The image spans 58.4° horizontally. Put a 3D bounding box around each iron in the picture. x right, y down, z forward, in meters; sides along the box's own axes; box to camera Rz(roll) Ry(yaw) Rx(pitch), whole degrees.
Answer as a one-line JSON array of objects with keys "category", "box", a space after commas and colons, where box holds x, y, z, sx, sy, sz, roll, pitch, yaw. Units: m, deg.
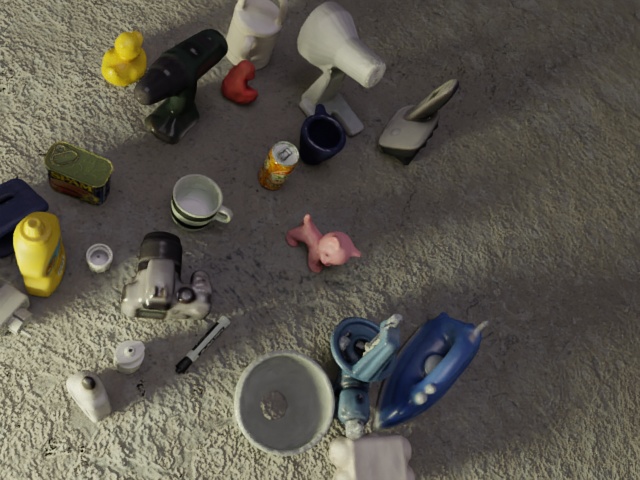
[{"category": "iron", "box": [0.204, 0.236, 1.024, 0.118, 0.141, 0.259, 45, 60, 1]}]

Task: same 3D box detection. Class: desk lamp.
[{"category": "desk lamp", "box": [0.037, -0.336, 1.156, 0.118, 0.213, 0.203, -34, 84, -29]}]

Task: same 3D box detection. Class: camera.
[{"category": "camera", "box": [-0.246, 0.057, 0.942, 0.143, 0.100, 0.137, 7, 66, -19]}]

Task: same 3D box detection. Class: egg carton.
[{"category": "egg carton", "box": [0.087, 0.378, 0.959, 0.151, 0.069, 0.107, 3, 68, -21]}]

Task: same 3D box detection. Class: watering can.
[{"category": "watering can", "box": [-0.125, -0.446, 1.148, 0.101, 0.193, 0.173, 0, 68, -21]}]

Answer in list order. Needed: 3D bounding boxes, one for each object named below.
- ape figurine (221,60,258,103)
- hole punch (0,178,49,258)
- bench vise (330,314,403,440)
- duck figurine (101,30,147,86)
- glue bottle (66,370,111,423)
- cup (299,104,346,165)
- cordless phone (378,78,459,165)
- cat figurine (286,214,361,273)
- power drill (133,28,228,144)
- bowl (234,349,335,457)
[{"category": "ape figurine", "box": [-0.155, -0.322, 1.143, 0.076, 0.092, 0.078, -3, 70, -23]}, {"category": "hole punch", "box": [-0.491, -0.042, 0.891, 0.101, 0.091, 0.109, 48, 60, 3]}, {"category": "bench vise", "box": [0.086, 0.212, 0.942, 0.122, 0.219, 0.207, -2, 69, -22]}, {"category": "duck figurine", "box": [-0.365, -0.348, 1.073, 0.077, 0.086, 0.105, 30, 61, -7]}, {"category": "glue bottle", "box": [-0.323, 0.212, 0.804, 0.037, 0.173, 0.078, -36, 85, -30]}, {"category": "cup", "box": [-0.007, -0.204, 1.151, 0.092, 0.094, 0.118, 1, 68, -21]}, {"category": "cordless phone", "box": [0.213, -0.258, 1.210, 0.094, 0.184, 0.148, 33, 60, -6]}, {"category": "cat figurine", "box": [0.010, 0.004, 1.057, 0.128, 0.117, 0.067, 47, 60, 2]}, {"category": "power drill", "box": [-0.252, -0.265, 1.013, 0.076, 0.208, 0.230, 35, 60, -4]}, {"category": "bowl", "box": [-0.065, 0.269, 0.941, 0.168, 0.074, 0.167, 8, 66, -19]}]
